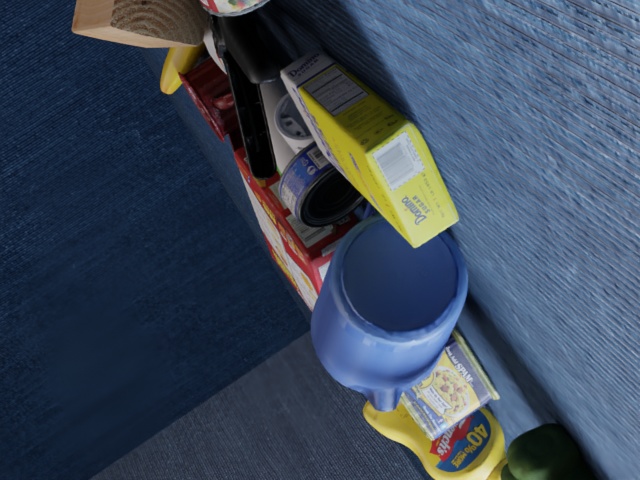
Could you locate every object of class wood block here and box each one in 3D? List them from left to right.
[{"bbox_3d":[-0.180,-0.244,1.067,0.206,0.090,0.091,-158,78,-66],"label":"wood block"}]

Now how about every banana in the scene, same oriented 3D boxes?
[{"bbox_3d":[-0.145,-0.233,1.181,0.037,0.069,0.198,40,155,3],"label":"banana"}]

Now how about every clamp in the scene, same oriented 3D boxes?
[{"bbox_3d":[-0.072,-0.166,0.930,0.165,0.036,0.210,94,159,-57],"label":"clamp"}]

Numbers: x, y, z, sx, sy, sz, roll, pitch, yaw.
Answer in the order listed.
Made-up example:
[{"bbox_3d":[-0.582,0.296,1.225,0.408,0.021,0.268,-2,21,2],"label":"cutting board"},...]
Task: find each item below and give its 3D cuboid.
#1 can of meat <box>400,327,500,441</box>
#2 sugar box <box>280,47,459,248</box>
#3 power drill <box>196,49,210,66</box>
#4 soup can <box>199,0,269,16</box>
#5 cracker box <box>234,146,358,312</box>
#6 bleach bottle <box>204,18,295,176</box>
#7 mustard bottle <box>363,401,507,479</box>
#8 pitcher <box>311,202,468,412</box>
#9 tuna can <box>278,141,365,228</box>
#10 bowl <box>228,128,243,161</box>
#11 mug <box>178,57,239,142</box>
[{"bbox_3d":[0.118,0.140,1.075,0.102,0.084,0.057,56,177,-19],"label":"can of meat"},{"bbox_3d":[0.032,-0.074,0.798,0.093,0.048,0.176,60,172,-33],"label":"sugar box"},{"bbox_3d":[-0.192,-0.289,1.394,0.184,0.057,0.188,46,-178,-37],"label":"power drill"},{"bbox_3d":[-0.073,-0.218,0.752,0.069,0.068,0.102,52,173,41],"label":"soup can"},{"bbox_3d":[-0.008,0.001,1.173,0.164,0.072,0.213,53,170,33],"label":"cracker box"},{"bbox_3d":[-0.051,-0.144,1.044,0.251,0.068,0.102,58,-178,17],"label":"bleach bottle"},{"bbox_3d":[0.147,0.220,1.192,0.192,0.096,0.058,38,168,24],"label":"mustard bottle"},{"bbox_3d":[0.058,0.046,0.930,0.149,0.145,0.243,43,169,9],"label":"pitcher"},{"bbox_3d":[0.008,-0.051,0.931,0.034,0.086,0.086,52,173,29],"label":"tuna can"},{"bbox_3d":[-0.058,-0.092,1.303,0.162,0.055,0.162,-22,-90,-82],"label":"bowl"},{"bbox_3d":[-0.099,-0.169,1.194,0.093,0.081,0.117,58,175,-15],"label":"mug"}]
